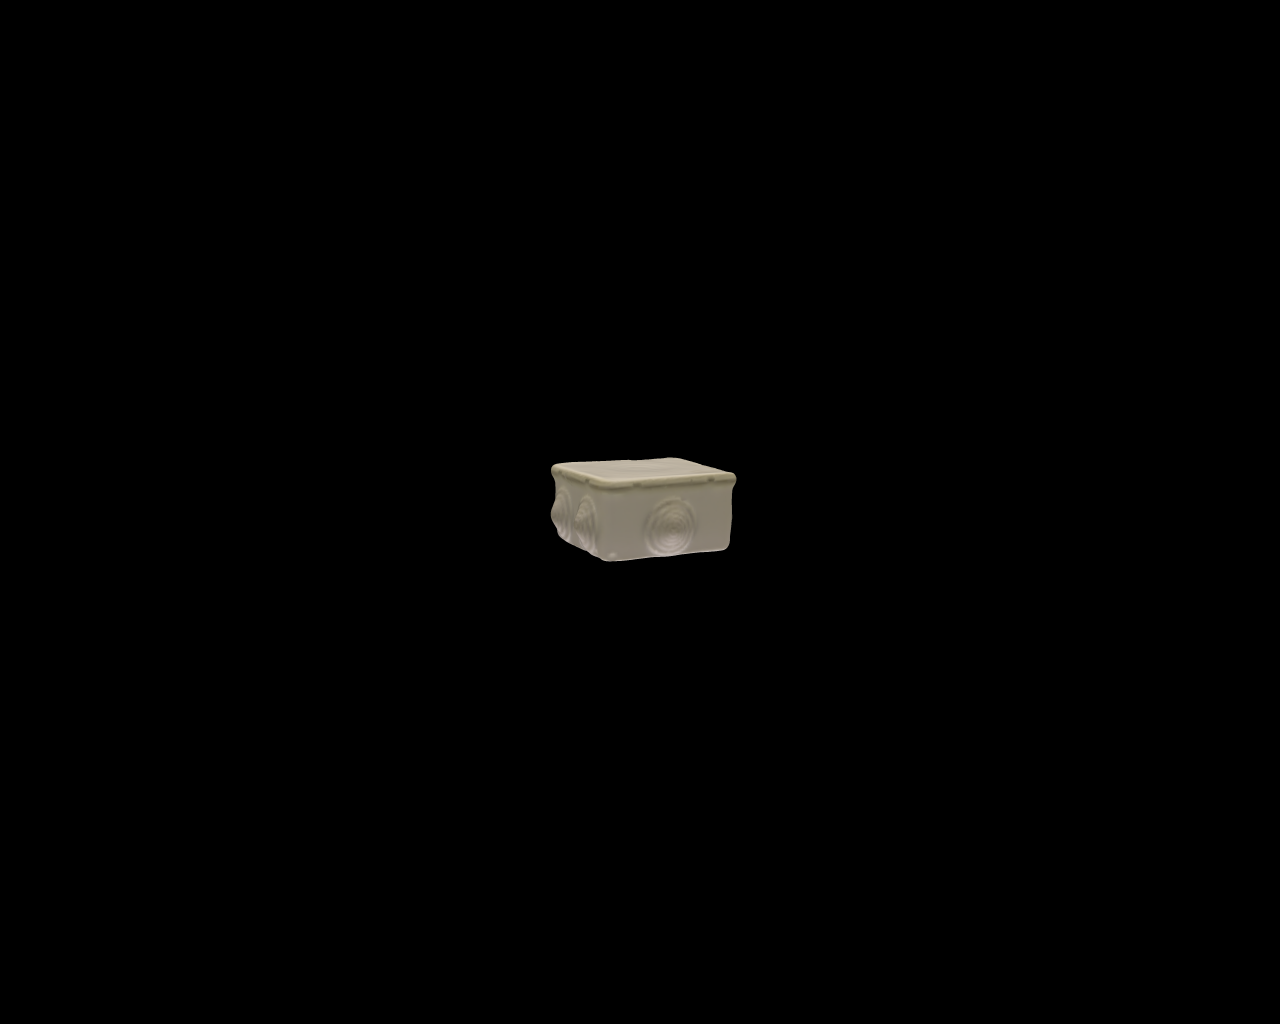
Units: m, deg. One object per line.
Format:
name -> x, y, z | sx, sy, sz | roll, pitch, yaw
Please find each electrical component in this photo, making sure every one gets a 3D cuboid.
electrical component -> 0.001, -0.003, 0.650 | 0.100, 0.048, 0.100 | -4, 10, -23
